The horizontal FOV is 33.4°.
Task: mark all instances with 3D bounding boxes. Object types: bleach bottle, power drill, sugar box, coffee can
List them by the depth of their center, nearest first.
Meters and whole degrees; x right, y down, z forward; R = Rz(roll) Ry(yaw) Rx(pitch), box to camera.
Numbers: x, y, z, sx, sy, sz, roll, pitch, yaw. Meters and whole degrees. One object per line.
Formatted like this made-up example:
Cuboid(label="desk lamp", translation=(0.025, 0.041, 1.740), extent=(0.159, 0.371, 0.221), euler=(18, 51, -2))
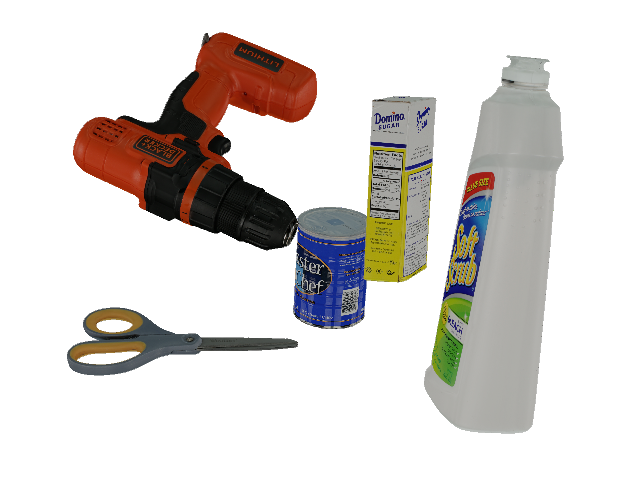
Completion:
Cuboid(label="bleach bottle", translation=(0.124, 0.000, 0.738), extent=(0.068, 0.251, 0.102), euler=(3, 13, -9))
Cuboid(label="power drill", translation=(-0.073, -0.083, 0.848), extent=(0.184, 0.057, 0.187), euler=(25, 45, 10))
Cuboid(label="sugar box", translation=(0.078, -0.052, 1.052), extent=(0.048, 0.176, 0.093), euler=(4, 10, 21))
Cuboid(label="coffee can", translation=(0.016, 0.037, 1.475), extent=(0.103, 0.140, 0.103), euler=(3, 24, -1))

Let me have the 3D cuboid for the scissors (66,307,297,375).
Cuboid(label="scissors", translation=(-0.130, 0.084, 0.972), extent=(0.201, 0.016, 0.096), euler=(-8, 34, -16))
